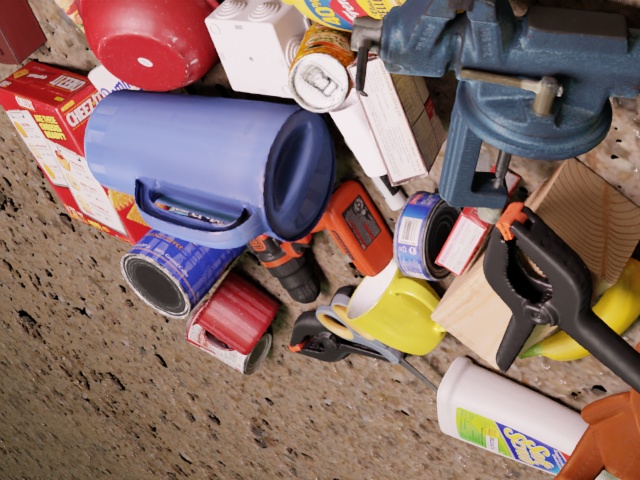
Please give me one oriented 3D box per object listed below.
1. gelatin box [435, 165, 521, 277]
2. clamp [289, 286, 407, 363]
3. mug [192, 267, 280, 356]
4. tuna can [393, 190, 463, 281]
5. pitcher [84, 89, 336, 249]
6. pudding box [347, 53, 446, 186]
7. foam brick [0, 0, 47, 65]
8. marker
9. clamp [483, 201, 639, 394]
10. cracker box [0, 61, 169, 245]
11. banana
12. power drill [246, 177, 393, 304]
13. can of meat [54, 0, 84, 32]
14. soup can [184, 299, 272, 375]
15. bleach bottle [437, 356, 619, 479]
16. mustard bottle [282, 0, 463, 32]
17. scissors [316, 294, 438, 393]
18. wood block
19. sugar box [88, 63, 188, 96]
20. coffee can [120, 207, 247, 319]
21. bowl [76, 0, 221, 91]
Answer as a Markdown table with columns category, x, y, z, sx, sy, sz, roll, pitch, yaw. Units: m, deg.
| category | x | y | z | sx | sy | sz | roll | pitch | yaw |
| --- | --- | --- | --- | --- | --- | --- | --- | --- | --- |
| gelatin box | 0.147 | -0.017 | 0.989 | 0.030 | 0.073 | 0.089 | 33 | 147 | 10 |
| clamp | 0.028 | 0.121 | 1.315 | 0.120 | 0.039 | 0.172 | 48 | 146 | -7 |
| mug | -0.111 | 0.102 | 1.378 | 0.081 | 0.093 | 0.117 | 35 | 125 | -1 |
| tuna can | 0.107 | -0.004 | 1.034 | 0.034 | 0.086 | 0.086 | 11 | 138 | 35 |
| pitcher | -0.119 | -0.077 | 1.064 | 0.243 | 0.149 | 0.145 | 12 | 96 | 29 |
| pudding box | 0.067 | -0.115 | 0.913 | 0.039 | 0.090 | 0.113 | -16 | 109 | 24 |
| foam brick | -0.368 | -0.252 | 1.248 | 0.053 | 0.051 | 0.078 | 12 | 138 | 37 |
| marker | 0.047 | -0.081 | 1.063 | 0.020 | 0.020 | 0.121 | -9 | 123 | 51 |
| clamp | 0.185 | 0.056 | 0.902 | 0.165 | 0.036 | 0.210 | -1 | 132 | 47 |
| cracker box | -0.290 | -0.107 | 1.314 | 0.164 | 0.072 | 0.213 | 20 | 144 | 44 |
| banana | 0.260 | 0.072 | 0.995 | 0.198 | 0.069 | 0.037 | -58 | 45 | 52 |
| power drill | -0.008 | 0.001 | 1.185 | 0.188 | 0.057 | 0.184 | -2 | 130 | 47 |
| can of meat | -0.240 | -0.269 | 1.093 | 0.084 | 0.057 | 0.102 | 47 | 147 | -15 |
| soup can | -0.125 | 0.133 | 1.456 | 0.102 | 0.068 | 0.068 | 27 | 146 | 19 |
| bleach bottle | 0.255 | 0.215 | 1.175 | 0.251 | 0.068 | 0.102 | 19 | 143 | 26 |
| mustard bottle | 0.032 | -0.213 | 0.879 | 0.192 | 0.058 | 0.096 | 12 | 152 | 38 |
| scissors | 0.069 | 0.129 | 1.251 | 0.096 | 0.016 | 0.201 | -1 | 139 | 50 |
| wood block | 0.195 | 0.028 | 0.978 | 0.090 | 0.090 | 0.206 | 38 | 147 | 1 |
| sugar box | -0.177 | -0.137 | 1.199 | 0.176 | 0.048 | 0.094 | 50 | 147 | -18 |
| coffee can | -0.153 | 0.009 | 1.265 | 0.103 | 0.140 | 0.103 | 27 | 146 | 20 |
| bowl | -0.168 | -0.196 | 1.053 | 0.162 | 0.055 | 0.162 | 9 | 153 | 4 |
